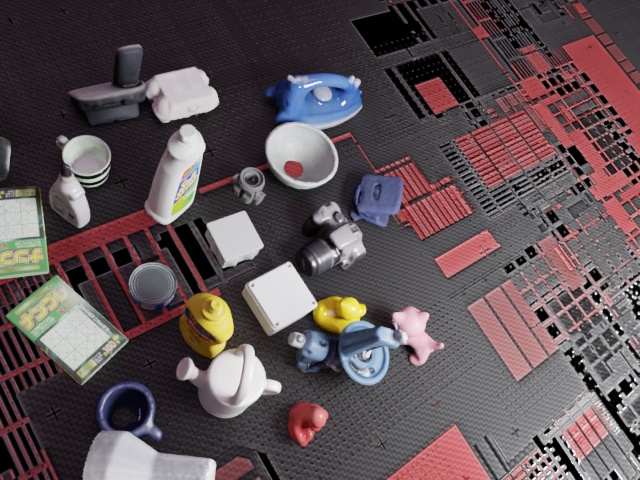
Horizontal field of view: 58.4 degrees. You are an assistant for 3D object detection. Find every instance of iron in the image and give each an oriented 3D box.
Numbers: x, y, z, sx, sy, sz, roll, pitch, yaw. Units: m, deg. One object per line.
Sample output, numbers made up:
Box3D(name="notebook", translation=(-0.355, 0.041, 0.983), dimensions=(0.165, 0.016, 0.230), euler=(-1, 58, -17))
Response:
Box3D(name="iron", translation=(0.010, -0.346, 1.348), dimensions=(0.259, 0.141, 0.118), euler=(-12, 70, -25))

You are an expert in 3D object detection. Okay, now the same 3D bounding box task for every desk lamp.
Box3D(name="desk lamp", translation=(-0.246, 0.360, 0.861), dimensions=(0.203, 0.213, 0.118), euler=(10, 62, -16))

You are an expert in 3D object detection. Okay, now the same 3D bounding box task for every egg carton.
Box3D(name="egg carton", translation=(-0.303, -0.317, 1.256), dimensions=(0.151, 0.069, 0.107), euler=(-24, 76, -29))

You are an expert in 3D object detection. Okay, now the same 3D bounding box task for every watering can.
Box3D(name="watering can", translation=(-0.151, 0.238, 0.969), dimensions=(0.173, 0.194, 0.101), euler=(-8, 68, -24))

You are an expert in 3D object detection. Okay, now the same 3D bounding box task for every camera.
Box3D(name="camera", translation=(0.011, 0.004, 1.201), dimensions=(0.137, 0.100, 0.143), euler=(-30, 78, -30))

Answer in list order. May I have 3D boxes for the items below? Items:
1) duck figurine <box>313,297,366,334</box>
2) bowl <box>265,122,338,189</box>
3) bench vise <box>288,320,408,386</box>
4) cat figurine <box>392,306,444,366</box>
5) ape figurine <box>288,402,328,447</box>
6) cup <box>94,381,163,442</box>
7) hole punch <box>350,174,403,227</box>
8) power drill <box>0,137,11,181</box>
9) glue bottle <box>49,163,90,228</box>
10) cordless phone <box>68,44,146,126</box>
Box3D(name="duck figurine", translation=(0.043, 0.142, 1.154), dimensions=(0.105, 0.086, 0.077), euler=(8, 63, -17))
Box3D(name="bowl", translation=(-0.048, -0.177, 1.282), dimensions=(0.168, 0.074, 0.167), euler=(9, 63, -17))
Box3D(name="bench vise", translation=(0.054, 0.206, 1.049), dimensions=(0.208, 0.219, 0.121), euler=(-3, 66, -22))
Box3D(name="cat figurine", translation=(0.196, 0.187, 1.173), dimensions=(0.128, 0.117, 0.067), euler=(41, 58, 2))
Box3D(name="ape figurine", translation=(-0.017, 0.327, 1.037), dimensions=(0.078, 0.092, 0.076), euler=(-13, 70, -26))
Box3D(name="cup", translation=(-0.309, 0.294, 0.939), dimensions=(0.118, 0.095, 0.092), euler=(37, 58, 0))
Box3D(name="hole punch", translation=(0.128, -0.096, 1.300), dimensions=(0.101, 0.091, 0.108), euler=(18, 60, -12))
Box3D(name="power drill", translation=(-0.599, -0.200, 1.003), dimensions=(0.076, 0.208, 0.229), euler=(0, 65, -21))
Box3D(name="glue bottle", translation=(-0.450, -0.087, 1.026), dimensions=(0.078, 0.173, 0.037), euler=(39, 58, 1))
Box3D(name="cordless phone", translation=(-0.423, -0.324, 1.145), dimensions=(0.148, 0.185, 0.094), euler=(-25, 76, -29))
